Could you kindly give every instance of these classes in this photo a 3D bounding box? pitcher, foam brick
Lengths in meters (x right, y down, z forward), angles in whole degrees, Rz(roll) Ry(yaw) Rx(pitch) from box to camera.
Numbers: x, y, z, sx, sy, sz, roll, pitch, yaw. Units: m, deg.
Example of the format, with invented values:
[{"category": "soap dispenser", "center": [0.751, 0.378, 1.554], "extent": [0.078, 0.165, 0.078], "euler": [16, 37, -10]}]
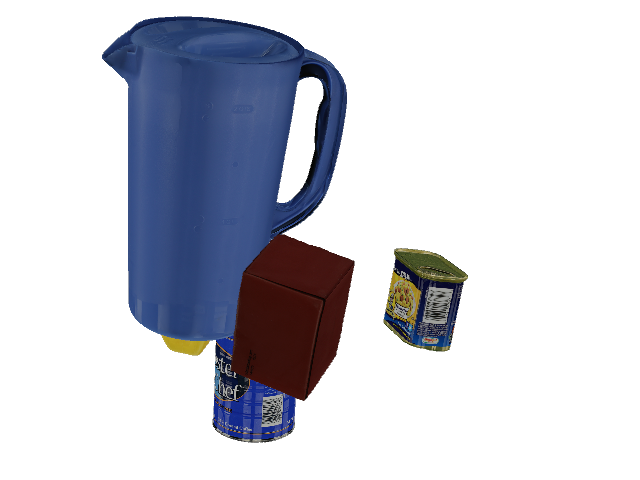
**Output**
[{"category": "pitcher", "center": [-0.081, -0.047, 0.846], "extent": [0.149, 0.243, 0.144], "euler": [20, 27, 25]}, {"category": "foam brick", "center": [-0.017, 0.045, 0.641], "extent": [0.053, 0.078, 0.051], "euler": [21, 35, 15]}]

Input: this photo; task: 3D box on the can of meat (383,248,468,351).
[{"category": "can of meat", "center": [0.110, 0.063, 1.146], "extent": [0.057, 0.084, 0.102], "euler": [6, 14, -19]}]

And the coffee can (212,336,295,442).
[{"category": "coffee can", "center": [-0.078, 0.158, 1.294], "extent": [0.103, 0.140, 0.103], "euler": [3, 17, -1]}]

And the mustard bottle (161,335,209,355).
[{"category": "mustard bottle", "center": [-0.103, 0.027, 1.090], "extent": [0.058, 0.096, 0.191], "euler": [9, 32, 17]}]
